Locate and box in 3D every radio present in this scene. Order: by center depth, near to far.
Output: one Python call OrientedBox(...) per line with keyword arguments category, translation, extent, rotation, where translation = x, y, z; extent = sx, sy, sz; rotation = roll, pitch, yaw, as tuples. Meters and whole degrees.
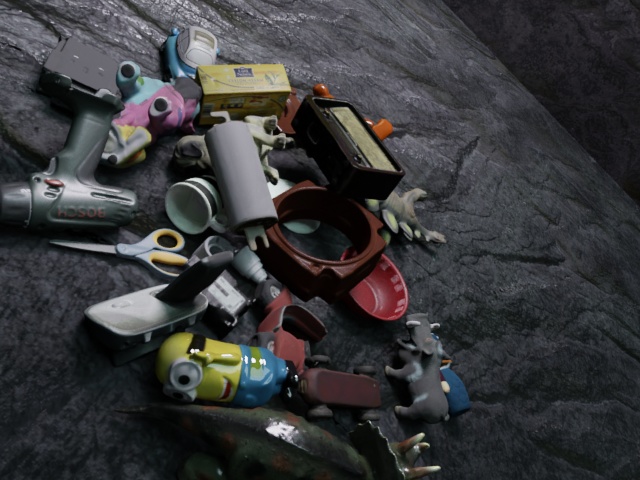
OrientedBox(category="radio", translation=(0.047, -0.178, 1.019), extent=(0.131, 0.073, 0.230), rotation=(-1, 46, -39))

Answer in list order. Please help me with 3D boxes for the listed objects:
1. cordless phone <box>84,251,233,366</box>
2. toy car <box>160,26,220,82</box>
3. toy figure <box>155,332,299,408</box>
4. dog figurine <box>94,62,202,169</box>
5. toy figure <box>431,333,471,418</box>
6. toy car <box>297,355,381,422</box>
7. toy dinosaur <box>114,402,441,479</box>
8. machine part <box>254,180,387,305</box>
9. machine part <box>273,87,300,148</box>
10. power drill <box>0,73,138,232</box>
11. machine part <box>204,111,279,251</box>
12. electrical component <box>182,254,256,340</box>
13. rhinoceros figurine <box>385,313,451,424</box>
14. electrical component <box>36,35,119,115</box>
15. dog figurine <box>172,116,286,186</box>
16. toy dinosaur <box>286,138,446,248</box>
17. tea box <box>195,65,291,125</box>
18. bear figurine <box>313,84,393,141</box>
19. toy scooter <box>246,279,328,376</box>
OrientedBox(category="cordless phone", translation=(-0.195, 0.074, 0.674), extent=(0.146, 0.184, 0.089), rotation=(-16, 73, -48))
OrientedBox(category="toy car", translation=(-0.252, -0.366, 1.065), extent=(0.109, 0.103, 0.162), rotation=(17, 45, -30))
OrientedBox(category="toy figure", translation=(-0.121, 0.169, 0.692), extent=(0.180, 0.082, 0.089), rotation=(11, 6, -25))
OrientedBox(category="dog figurine", translation=(-0.284, -0.201, 0.904), extent=(0.108, 0.191, 0.219), rotation=(41, 5, -1))
OrientedBox(category="toy figure", translation=(0.227, 0.249, 1.000), extent=(0.058, 0.064, 0.154), rotation=(-17, 58, -7))
OrientedBox(category="toy car", translation=(0.033, 0.230, 0.819), extent=(0.202, 0.053, 0.089), rotation=(26, 52, -52))
OrientedBox(category="toy dinosaur", translation=(-0.034, 0.262, 0.652), extent=(0.404, 0.192, 0.131), rotation=(27, 41, -24))
OrientedBox(category="machine part", translation=(-0.002, -0.003, 0.935), extent=(0.202, 0.087, 0.201), rotation=(39, 48, 20))
OrientedBox(category="machine part", translation=(-0.103, -0.278, 1.159), extent=(0.179, 0.056, 0.179), rotation=(23, 46, -26))
OrientedBox(category="power drill", translation=(-0.353, -0.112, 0.720), extent=(0.232, 0.086, 0.207), rotation=(12, 77, -41))
OrientedBox(category="machine part", translation=(-0.125, -0.097, 0.850), extent=(0.079, 0.079, 0.243), rotation=(-4, 69, -43))
OrientedBox(category="electrical component", translation=(-0.162, 0.081, 0.804), extent=(0.119, 0.048, 0.075), rotation=(41, 39, -5))
OrientedBox(category="rhinoceros figurine", translation=(0.175, 0.223, 0.936), extent=(0.073, 0.112, 0.190), rotation=(14, 57, -31))
OrientedBox(category="electrical component", translation=(-0.393, -0.261, 0.884), extent=(0.115, 0.058, 0.134), rotation=(20, 45, -26))
OrientedBox(category="dog figurine", translation=(-0.177, -0.176, 0.986), extent=(0.190, 0.121, 0.172), rotation=(1, 21, -21))
OrientedBox(category="toy dinosaur", translation=(0.103, -0.103, 1.145), extent=(0.471, 0.105, 0.199), rotation=(33, 41, -21))
OrientedBox(category="tea box", translation=(-0.151, -0.278, 1.027), extent=(0.170, 0.098, 0.068), rotation=(-9, 69, -25))
OrientedBox(category="bear figurine", translation=(0.052, -0.270, 1.247), extent=(0.196, 0.120, 0.132), rotation=(43, 35, 4))
OrientedBox(category="toy scooter", translation=(-0.046, 0.154, 0.829), extent=(0.135, 0.075, 0.184), rotation=(32, 38, -25))
